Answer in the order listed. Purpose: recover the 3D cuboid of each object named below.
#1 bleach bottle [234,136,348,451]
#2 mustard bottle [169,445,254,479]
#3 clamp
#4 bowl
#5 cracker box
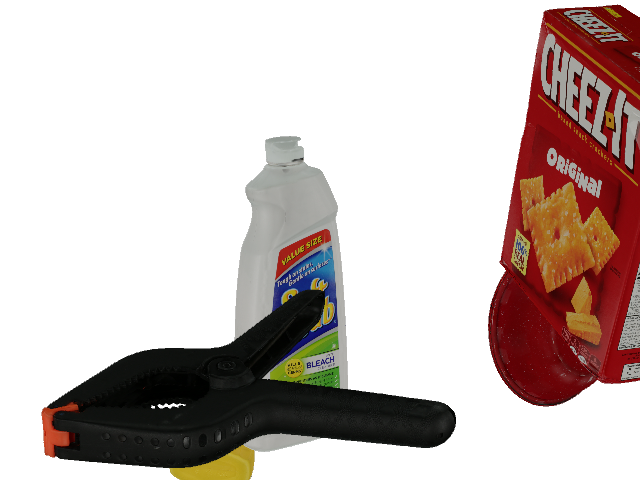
[{"bbox_3d":[-0.030,0.041,0.883,0.102,0.251,0.068,-10,16,-26],"label":"bleach bottle"},{"bbox_3d":[-0.117,0.223,1.295,0.096,0.058,0.191,4,23,5],"label":"mustard bottle"},{"bbox_3d":[-0.052,0.080,0.600,0.209,0.036,0.165,-7,25,-19],"label":"clamp"},{"bbox_3d":[0.246,0.088,1.067,0.161,0.162,0.055,0,-1,-31],"label":"bowl"},{"bbox_3d":[0.199,-0.033,0.741,0.072,0.214,0.164,-7,33,-16],"label":"cracker box"}]
